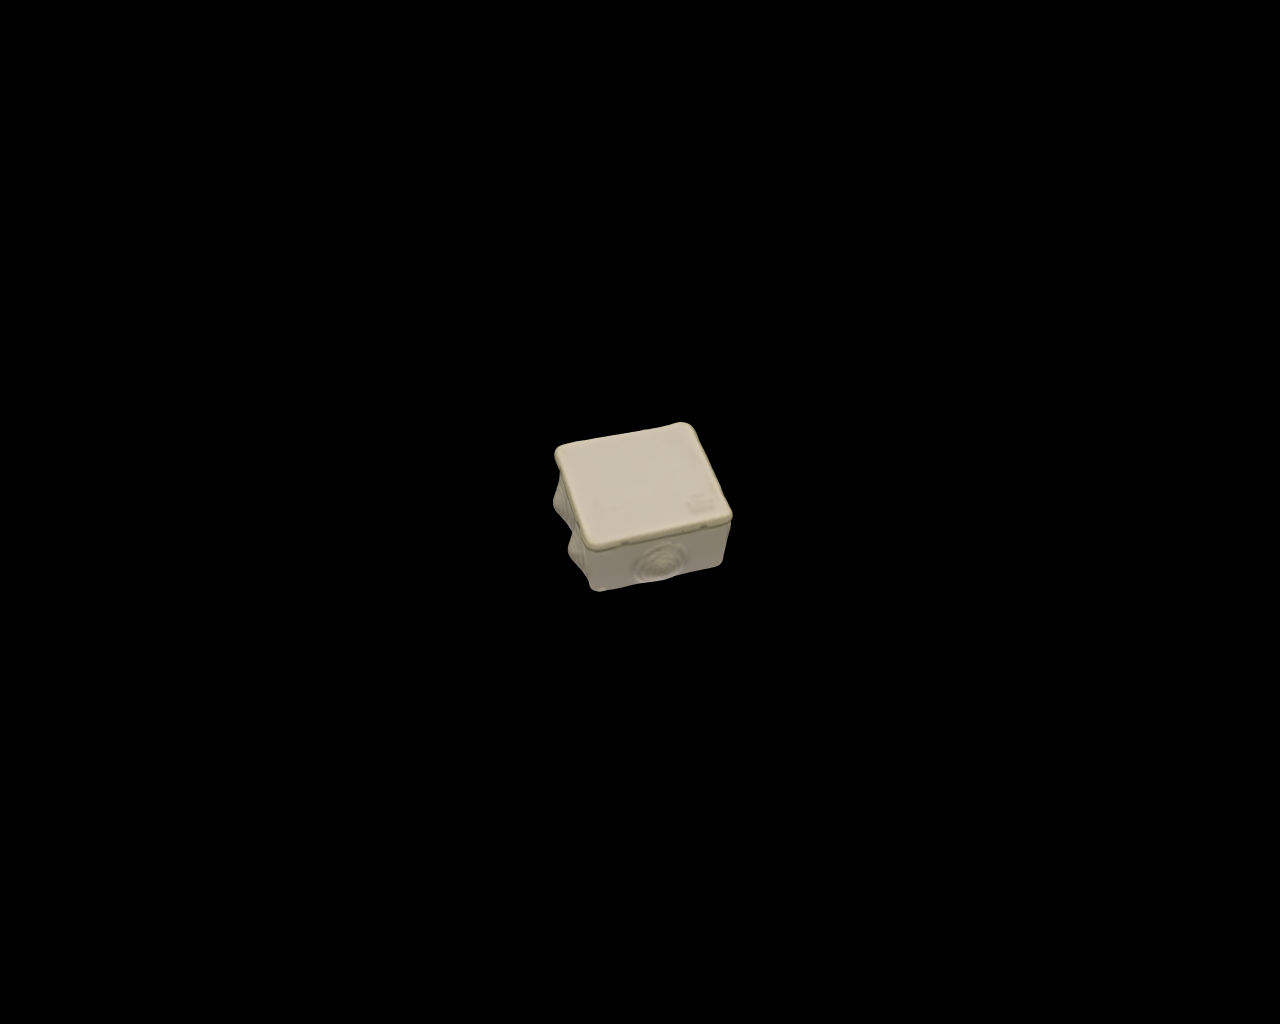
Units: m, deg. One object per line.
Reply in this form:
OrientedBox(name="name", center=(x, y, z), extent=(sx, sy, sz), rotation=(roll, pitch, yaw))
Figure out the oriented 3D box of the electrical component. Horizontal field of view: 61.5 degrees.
OrientedBox(name="electrical component", center=(0.001, -0.003, 0.650), extent=(0.100, 0.048, 0.100), rotation=(-11, 47, -11))
